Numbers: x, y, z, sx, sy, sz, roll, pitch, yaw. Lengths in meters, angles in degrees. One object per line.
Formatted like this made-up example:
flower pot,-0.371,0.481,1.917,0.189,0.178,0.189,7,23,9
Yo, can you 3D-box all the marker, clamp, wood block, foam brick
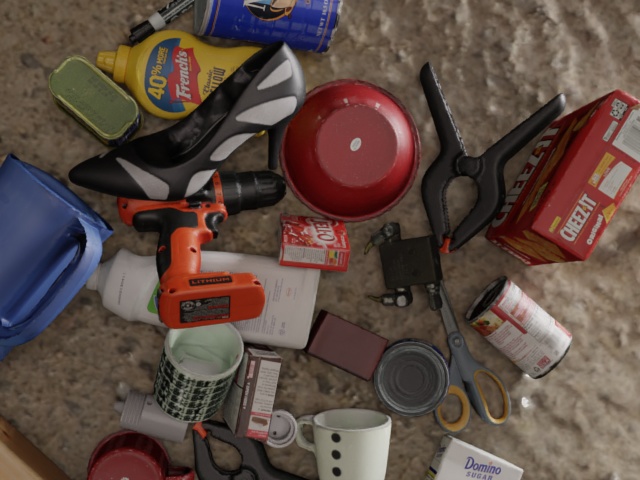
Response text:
marker,-0.159,-0.255,1.173,0.121,0.020,0.020,-37,93,-5
clamp,-0.086,0.272,1.168,0.171,0.039,0.120,40,81,2
wood block,-0.321,0.269,1.118,0.206,0.091,0.090,44,85,-4
foam brick,0.027,0.115,1.174,0.078,0.053,0.051,25,87,-7
clamp,0.159,-0.090,1.186,0.165,0.036,0.210,24,98,17

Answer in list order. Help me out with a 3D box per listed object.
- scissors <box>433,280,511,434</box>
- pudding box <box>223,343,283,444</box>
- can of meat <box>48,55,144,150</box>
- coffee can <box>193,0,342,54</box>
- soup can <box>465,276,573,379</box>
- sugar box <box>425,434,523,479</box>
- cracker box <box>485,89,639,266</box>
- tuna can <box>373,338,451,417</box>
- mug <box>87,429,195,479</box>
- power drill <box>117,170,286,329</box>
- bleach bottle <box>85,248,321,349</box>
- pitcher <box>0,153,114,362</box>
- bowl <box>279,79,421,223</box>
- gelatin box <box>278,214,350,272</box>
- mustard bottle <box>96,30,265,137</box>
scissors,0.141,0.131,1.204,0.096,0.016,0.202,-33,93,-5
pudding box,-0.073,0.159,1.133,0.039,0.113,0.090,10,89,-10
can of meat,-0.238,-0.146,1.133,0.102,0.084,0.057,40,84,-5
coffee can,-0.056,-0.258,1.132,0.140,0.103,0.103,6,89,-15
soup can,0.221,0.098,1.186,0.102,0.068,0.068,41,86,-5
sugar box,0.148,0.317,1.190,0.093,0.048,0.176,25,83,-6
cracker box,0.260,-0.059,1.118,0.072,0.214,0.164,32,86,-2
tuna can,0.102,0.152,1.181,0.086,0.033,0.086,0,89,7
mug,-0.192,0.254,1.136,0.117,0.081,0.093,3,89,-6
power drill,-0.111,0.001,1.111,0.184,0.057,0.188,-9,46,-10
bleach bottle,-0.131,0.050,1.153,0.250,0.068,0.102,11,90,-4
pitcher,-0.330,0.046,1.094,0.145,0.149,0.243,37,89,-5
bowl,0.037,-0.101,1.175,0.162,0.055,0.162,0,89,-6
gelatin box,-0.008,0.001,1.152,0.073,0.089,0.030,6,112,-5
mustard bottle,-0.145,-0.176,1.154,0.191,0.058,0.096,11,95,-5
